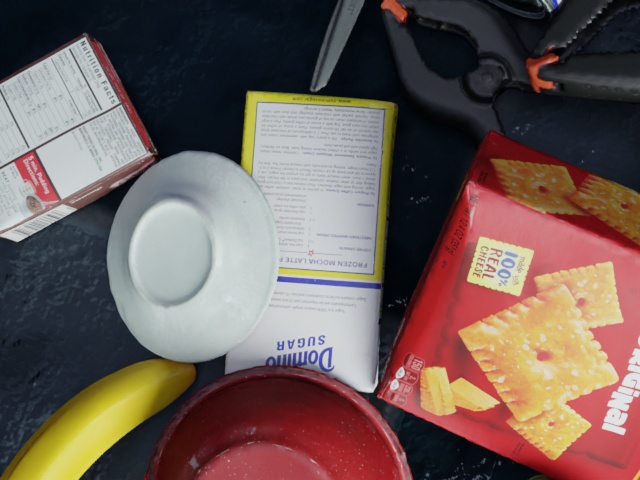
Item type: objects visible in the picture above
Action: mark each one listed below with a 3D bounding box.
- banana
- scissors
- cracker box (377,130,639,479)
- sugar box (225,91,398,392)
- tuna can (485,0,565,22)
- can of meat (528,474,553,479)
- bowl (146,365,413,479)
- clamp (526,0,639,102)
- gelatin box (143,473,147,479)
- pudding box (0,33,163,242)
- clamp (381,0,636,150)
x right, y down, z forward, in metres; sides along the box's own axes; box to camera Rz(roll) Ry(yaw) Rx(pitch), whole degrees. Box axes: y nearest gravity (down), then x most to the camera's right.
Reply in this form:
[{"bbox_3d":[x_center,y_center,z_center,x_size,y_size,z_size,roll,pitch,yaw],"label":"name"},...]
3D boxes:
[{"bbox_3d":[-0.147,0.139,0.626,0.069,0.037,0.197,43,64,-28],"label":"banana"},{"bbox_3d":[0.051,-0.177,0.654,0.096,0.016,0.201,6,73,-3],"label":"scissors"},{"bbox_3d":[0.155,0.059,0.582,0.214,0.072,0.164,24,127,6],"label":"cracker box"},{"bbox_3d":[-0.004,0.001,0.654,0.093,0.048,0.176,5,90,6],"label":"sugar box"},{"bbox_3d":[0.111,-0.166,0.635,0.086,0.086,0.034,32,91,6],"label":"tuna can"},{"bbox_3d":[0.131,0.193,0.610,0.057,0.084,0.102,23,88,5],"label":"can of meat"},{"bbox_3d":[-0.028,0.154,0.605,0.162,0.055,0.162,0,91,7],"label":"bowl"},{"bbox_3d":[0.215,-0.145,0.609,0.210,0.036,0.164,-18,66,10],"label":"clamp"},{"bbox_3d":[-0.061,0.153,0.656,0.089,0.030,0.073,30,91,6],"label":"gelatin box"},{"bbox_3d":[-0.170,-0.064,0.676,0.113,0.039,0.090,-28,84,1],"label":"pudding box"},{"bbox_3d":[0.101,-0.084,0.654,0.171,0.039,0.120,31,84,11],"label":"clamp"}]
